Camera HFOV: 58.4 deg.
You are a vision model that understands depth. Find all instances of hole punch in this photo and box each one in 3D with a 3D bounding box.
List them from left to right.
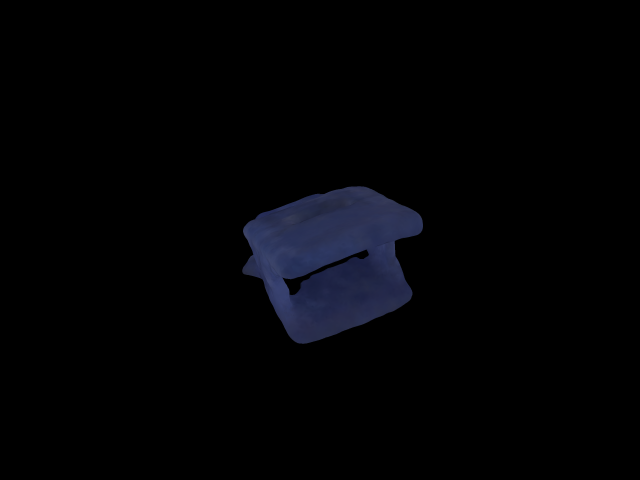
[{"bbox_3d":[0.004,0.001,0.400,0.109,0.091,0.101,-20,50,-17],"label":"hole punch"}]
